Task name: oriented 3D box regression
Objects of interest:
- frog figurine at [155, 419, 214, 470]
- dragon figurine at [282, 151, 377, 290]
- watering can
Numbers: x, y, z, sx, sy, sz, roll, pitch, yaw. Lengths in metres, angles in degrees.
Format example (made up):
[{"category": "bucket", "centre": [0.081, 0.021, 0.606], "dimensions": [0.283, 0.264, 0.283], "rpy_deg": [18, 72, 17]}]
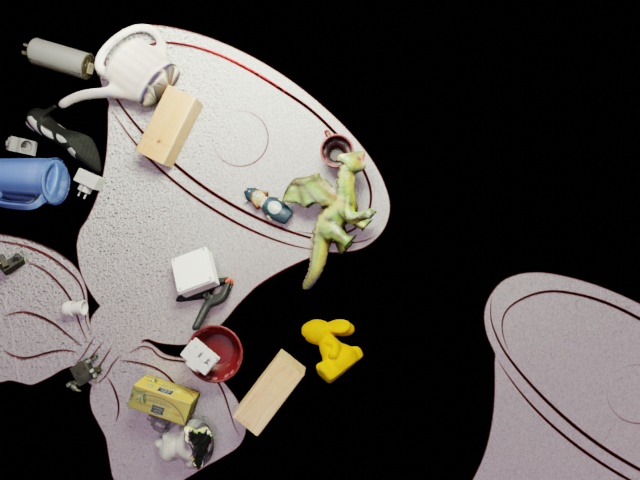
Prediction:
[{"category": "frog figurine", "centre": [-0.379, 0.576, 1.446], "dimensions": [0.157, 0.125, 0.137], "rpy_deg": [-25, 99, 38]}, {"category": "dragon figurine", "centre": [0.004, -0.071, 1.420], "dimensions": [0.243, 0.123, 0.406], "rpy_deg": [43, 105, 3]}, {"category": "watering can", "centre": [-0.548, -0.453, 1.456], "dimensions": [0.224, 0.103, 0.350], "rpy_deg": [36, 80, 2]}]
